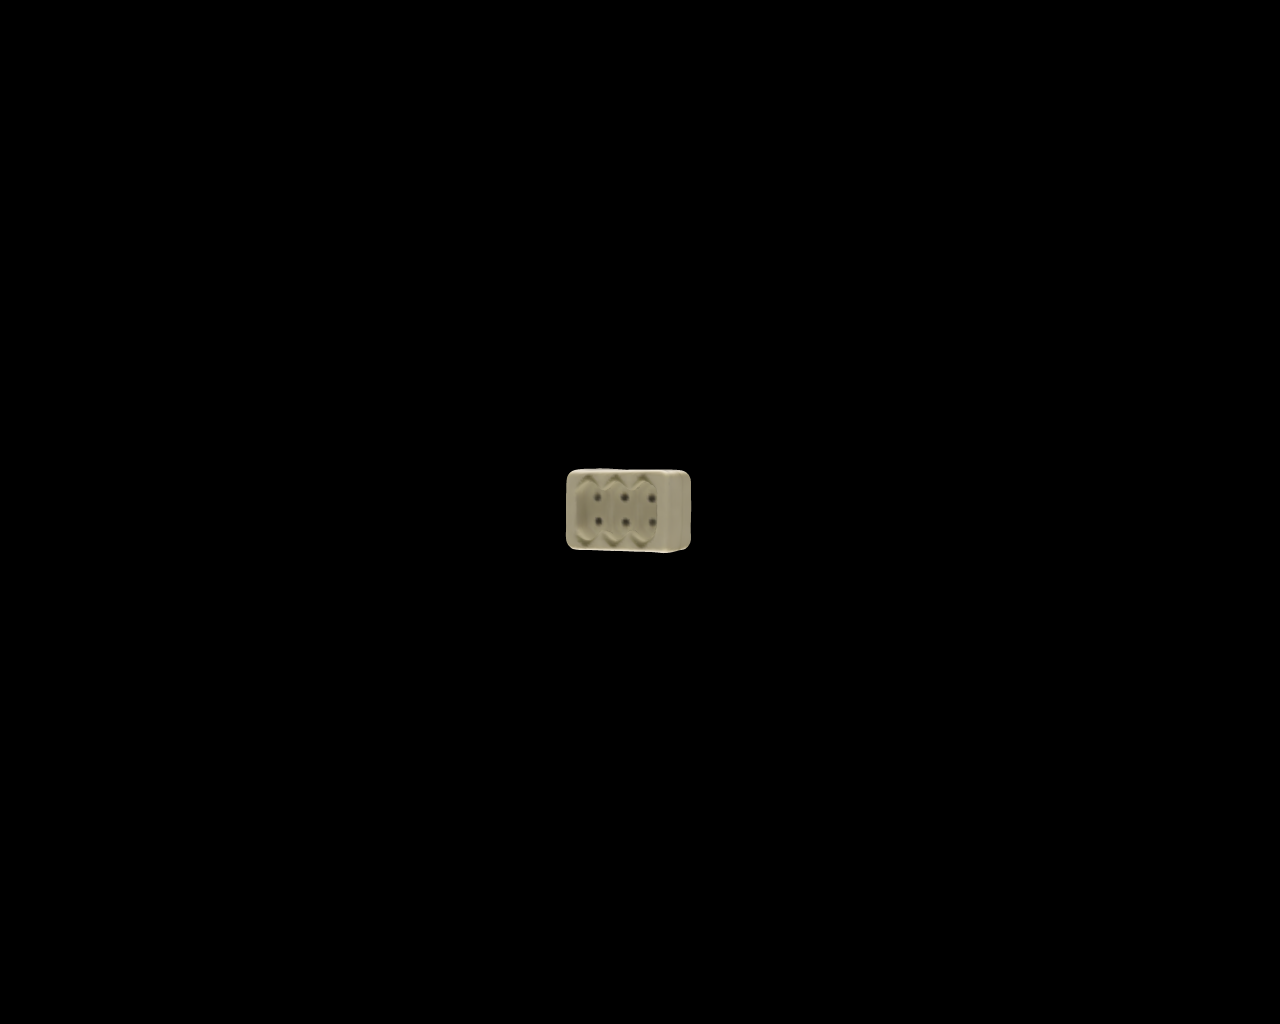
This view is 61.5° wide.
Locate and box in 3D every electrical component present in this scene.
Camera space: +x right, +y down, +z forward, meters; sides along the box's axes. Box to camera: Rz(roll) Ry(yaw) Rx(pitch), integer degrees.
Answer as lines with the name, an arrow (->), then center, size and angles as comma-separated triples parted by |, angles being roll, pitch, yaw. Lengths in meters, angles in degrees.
electrical component -> 0.001, -0.003, 0.650 | 0.066, 0.047, 0.077 | 2, 4, 24
